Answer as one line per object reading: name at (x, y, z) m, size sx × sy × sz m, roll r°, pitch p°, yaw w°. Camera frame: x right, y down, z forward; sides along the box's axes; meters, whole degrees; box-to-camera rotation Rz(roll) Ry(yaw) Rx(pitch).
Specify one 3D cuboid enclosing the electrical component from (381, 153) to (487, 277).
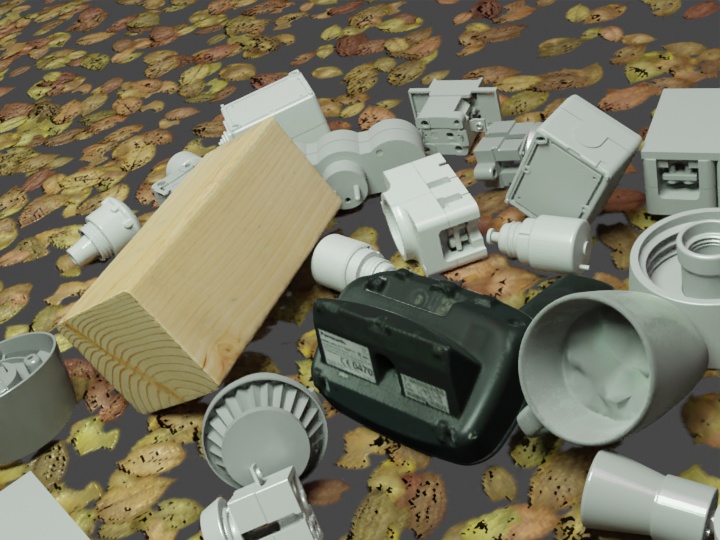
electrical component at (0.051, -0.041, 0.812) m, size 0.056 × 0.050 × 0.089 m, roll -19°, pitch 36°, yaw -5°

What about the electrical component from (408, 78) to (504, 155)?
electrical component at (0.079, -0.132, 0.930) m, size 0.081 × 0.042 × 0.063 m, roll 4°, pitch 42°, yaw 26°

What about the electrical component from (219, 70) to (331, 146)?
electrical component at (-0.080, -0.126, 0.972) m, size 0.096 × 0.061 × 0.061 m, roll -26°, pitch 34°, yaw -2°

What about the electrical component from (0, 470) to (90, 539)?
electrical component at (-0.168, 0.200, 0.562) m, size 0.105 × 0.060 × 0.186 m, roll -35°, pitch 40°, yaw -24°

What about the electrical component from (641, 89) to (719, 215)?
electrical component at (0.286, -0.080, 0.764) m, size 0.150 × 0.061 × 0.089 m, roll 4°, pitch 40°, yaw 26°

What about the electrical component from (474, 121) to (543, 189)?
electrical component at (0.129, -0.093, 0.857) m, size 0.055 × 0.048 × 0.066 m, roll 1°, pitch 39°, yaw 34°

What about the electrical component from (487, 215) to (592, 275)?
electrical component at (0.128, -0.019, 0.761) m, size 0.078 × 0.040 × 0.040 m, roll 9°, pitch 42°, yaw 31°

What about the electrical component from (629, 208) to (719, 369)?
electrical component at (0.222, 0.003, 0.677) m, size 0.108 × 0.060 × 0.108 m, roll -10°, pitch 36°, yaw 8°

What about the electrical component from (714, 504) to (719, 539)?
electrical component at (0.221, 0.097, 0.540) m, size 0.052 × 0.073 × 0.138 m, roll 14°, pitch 45°, yaw 35°

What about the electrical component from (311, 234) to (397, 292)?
electrical component at (0.000, 0.000, 0.784) m, size 0.078 × 0.040 × 0.040 m, roll 19°, pitch 48°, yaw 38°

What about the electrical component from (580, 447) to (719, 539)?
electrical component at (0.154, 0.122, 0.562) m, size 0.065 × 0.044 × 0.044 m, roll 13°, pitch 44°, yaw 27°

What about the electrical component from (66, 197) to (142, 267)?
electrical component at (-0.216, -0.028, 0.902) m, size 0.062 × 0.048 × 0.048 m, roll -40°, pitch 42°, yaw -20°

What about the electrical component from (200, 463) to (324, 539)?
electrical component at (-0.056, 0.144, 0.602) m, size 0.055 × 0.066 × 0.048 m, roll -24°, pitch 1°, yaw 2°

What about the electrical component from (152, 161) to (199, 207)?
electrical component at (-0.137, -0.051, 0.885) m, size 0.042 × 0.063 × 0.081 m, roll 22°, pitch 50°, yaw 42°

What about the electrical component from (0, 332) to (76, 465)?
electrical component at (-0.249, 0.085, 0.744) m, size 0.099 × 0.064 × 0.099 m, roll -10°, pitch 36°, yaw 8°

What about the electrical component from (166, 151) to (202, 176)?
electrical component at (-0.144, -0.081, 0.950) m, size 0.044 × 0.044 × 0.065 m, roll -32°, pitch 34°, yaw -21°

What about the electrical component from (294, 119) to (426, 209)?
electrical component at (-0.013, -0.075, 0.879) m, size 0.138 × 0.052 × 0.073 m, roll -12°, pitch 36°, yaw 5°

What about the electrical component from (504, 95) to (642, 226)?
electrical component at (0.153, -0.070, 0.781) m, size 0.062 × 0.096 × 0.061 m, roll 36°, pitch 55°, yaw 14°
